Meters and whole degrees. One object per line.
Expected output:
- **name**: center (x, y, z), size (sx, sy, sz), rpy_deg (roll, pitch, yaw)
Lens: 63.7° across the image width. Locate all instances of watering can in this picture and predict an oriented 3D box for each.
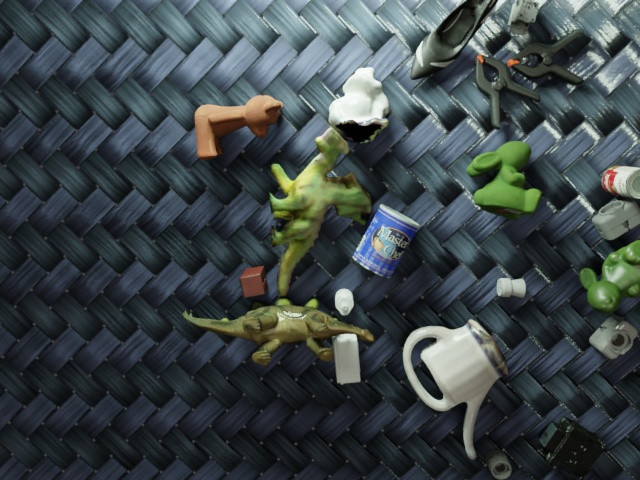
- **watering can**: center (0.349, 0.341, 1.236), size (0.224, 0.105, 0.346), rpy_deg (-33, 96, 6)

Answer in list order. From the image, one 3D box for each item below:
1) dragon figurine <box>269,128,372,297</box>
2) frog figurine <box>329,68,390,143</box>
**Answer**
- **dragon figurine**: center (0.004, -0.060, 1.196), size (0.243, 0.124, 0.403), rpy_deg (-4, 114, -4)
- **frog figurine**: center (0.086, -0.305, 1.166), size (0.137, 0.120, 0.163), rpy_deg (-10, 63, 12)
